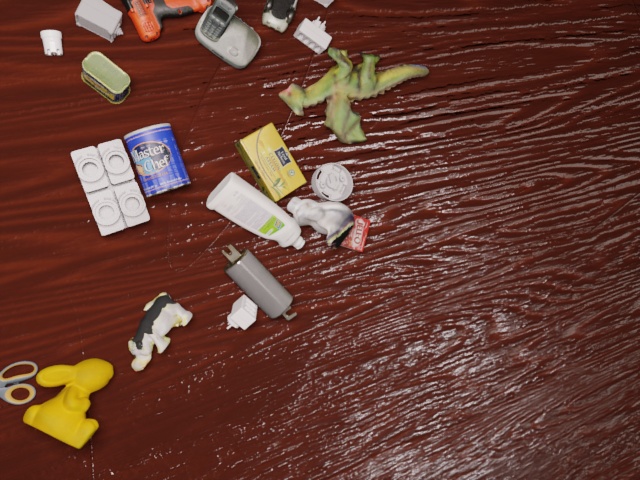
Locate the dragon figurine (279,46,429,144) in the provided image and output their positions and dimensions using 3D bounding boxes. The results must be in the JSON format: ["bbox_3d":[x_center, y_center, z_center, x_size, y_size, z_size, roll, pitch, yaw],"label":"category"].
[{"bbox_3d":[0.096,-0.374,1.354,0.410,0.123,0.240,5,105,-21],"label":"dragon figurine"}]

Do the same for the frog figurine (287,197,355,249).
[{"bbox_3d":[0.004,-0.065,1.287,0.161,0.138,0.121,45,112,14],"label":"frog figurine"}]
